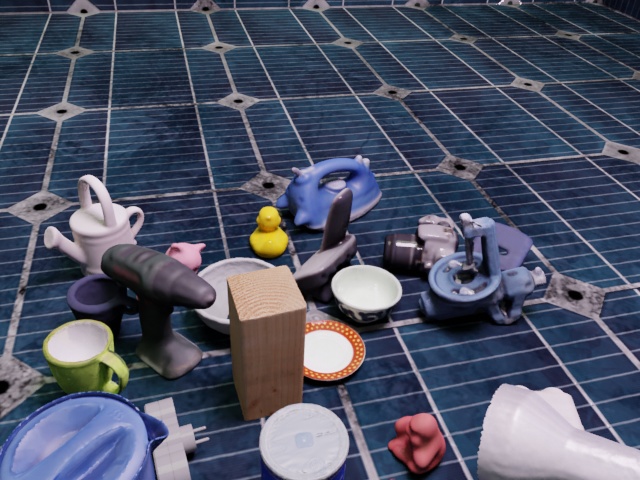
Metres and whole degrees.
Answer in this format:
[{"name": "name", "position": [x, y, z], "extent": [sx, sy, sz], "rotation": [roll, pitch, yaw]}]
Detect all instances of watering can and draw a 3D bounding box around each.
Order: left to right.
[{"name": "watering can", "position": [-0.399, -0.022, 1.027], "extent": [0.100, 0.194, 0.173], "rotation": [16, 38, 17]}]

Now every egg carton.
[{"name": "egg carton", "position": [0.310, 0.272, 0.796], "extent": [0.107, 0.069, 0.150], "rotation": [3, 37, 0]}]

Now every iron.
[{"name": "iron", "position": [0.037, -0.121, 1.240], "extent": [0.259, 0.141, 0.118], "rotation": [-20, 43, -28]}]

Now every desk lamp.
[{"name": "desk lamp", "position": [0.272, 0.286, 0.653], "extent": [0.202, 0.214, 0.118], "rotation": [23, 41, 25]}]

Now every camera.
[{"name": "camera", "position": [0.194, 0.007, 1.115], "extent": [0.136, 0.101, 0.143], "rotation": [6, 37, 3]}]

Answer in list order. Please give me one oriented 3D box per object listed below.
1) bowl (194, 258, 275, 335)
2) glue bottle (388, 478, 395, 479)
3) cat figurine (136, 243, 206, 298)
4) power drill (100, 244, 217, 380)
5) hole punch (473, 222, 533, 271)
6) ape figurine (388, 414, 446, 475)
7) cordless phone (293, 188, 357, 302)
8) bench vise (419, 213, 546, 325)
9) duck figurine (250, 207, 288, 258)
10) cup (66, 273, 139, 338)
[{"name": "bowl", "position": [-0.135, 0.108, 0.974], "extent": [0.167, 0.075, 0.167], "rotation": [2, 37, -2]}, {"name": "glue bottle", "position": [0.070, 0.314, 0.632], "extent": [0.078, 0.173, 0.037], "rotation": [-29, 47, -36]}, {"name": "cat figurine", "position": [-0.263, 0.048, 1.008], "extent": [0.128, 0.118, 0.067], "rotation": [-6, 38, -12]}, {"name": "power drill", "position": [-0.233, 0.104, 0.858], "extent": [0.228, 0.208, 0.076], "rotation": [26, 42, 28]}, {"name": "hole punch", "position": [0.343, 0.031, 1.105], "extent": [0.108, 0.091, 0.101], "rotation": [25, 42, 26]}, {"name": "ape figurine", "position": [0.134, 0.266, 0.770], "extent": [0.076, 0.092, 0.078], "rotation": [5, 37, 2]}, {"name": "cordless phone", "position": [0.009, 0.004, 1.034], "extent": [0.094, 0.185, 0.148], "rotation": [20, 40, 21]}, {"name": "bench vise", "position": [0.280, 0.041, 0.977], "extent": [0.208, 0.220, 0.121], "rotation": [-12, 39, -19]}, {"name": "duck figurine", "position": [-0.102, -0.023, 1.143], "extent": [0.077, 0.086, 0.104], "rotation": [-2, 37, -7]}, {"name": "cup", "position": [-0.340, 0.118, 0.926], "extent": [0.117, 0.095, 0.092], "rotation": [11, 37, 10]}]
